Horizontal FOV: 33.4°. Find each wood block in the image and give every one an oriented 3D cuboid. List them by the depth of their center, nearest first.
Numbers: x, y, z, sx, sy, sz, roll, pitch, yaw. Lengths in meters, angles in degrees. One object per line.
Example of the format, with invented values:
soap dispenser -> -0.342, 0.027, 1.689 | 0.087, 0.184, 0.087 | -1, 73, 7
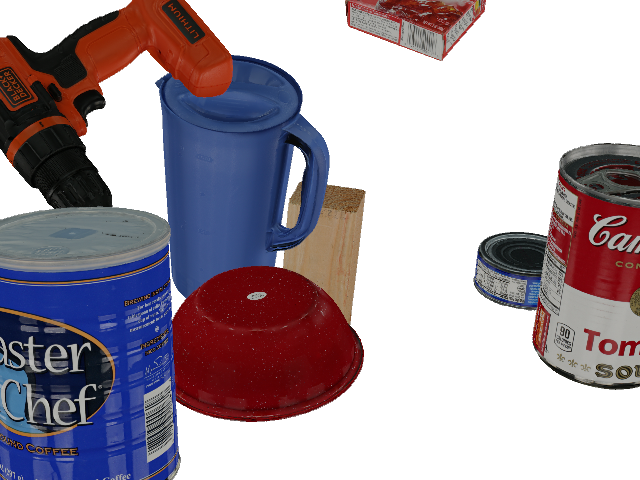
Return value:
wood block -> 0.000, 0.037, 1.402 | 0.090, 0.206, 0.090 | 8, 23, 6

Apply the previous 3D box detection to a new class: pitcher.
pitcher -> -0.084, -0.046, 1.054 | 0.144, 0.243, 0.149 | -7, 42, -15

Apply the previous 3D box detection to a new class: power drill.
power drill -> -0.162, -0.112, 0.814 | 0.187, 0.184, 0.057 | -31, -16, -29

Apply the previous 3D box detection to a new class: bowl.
bowl -> -0.047, 0.065, 0.805 | 0.162, 0.055, 0.162 | 0, 29, 0

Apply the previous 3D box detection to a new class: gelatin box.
gelatin box -> 0.075, -0.185, 0.840 | 0.089, 0.030, 0.073 | 25, 54, 22

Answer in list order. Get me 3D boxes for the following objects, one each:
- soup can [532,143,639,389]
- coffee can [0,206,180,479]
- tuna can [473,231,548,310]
soup can -> 0.143, 0.012, 0.519 | 0.068, 0.102, 0.068 | 2, 27, -1
coffee can -> -0.130, 0.061, 0.582 | 0.103, 0.140, 0.103 | 0, 16, 0
tuna can -> 0.174, 0.024, 0.906 | 0.086, 0.034, 0.086 | 2, 25, -1
